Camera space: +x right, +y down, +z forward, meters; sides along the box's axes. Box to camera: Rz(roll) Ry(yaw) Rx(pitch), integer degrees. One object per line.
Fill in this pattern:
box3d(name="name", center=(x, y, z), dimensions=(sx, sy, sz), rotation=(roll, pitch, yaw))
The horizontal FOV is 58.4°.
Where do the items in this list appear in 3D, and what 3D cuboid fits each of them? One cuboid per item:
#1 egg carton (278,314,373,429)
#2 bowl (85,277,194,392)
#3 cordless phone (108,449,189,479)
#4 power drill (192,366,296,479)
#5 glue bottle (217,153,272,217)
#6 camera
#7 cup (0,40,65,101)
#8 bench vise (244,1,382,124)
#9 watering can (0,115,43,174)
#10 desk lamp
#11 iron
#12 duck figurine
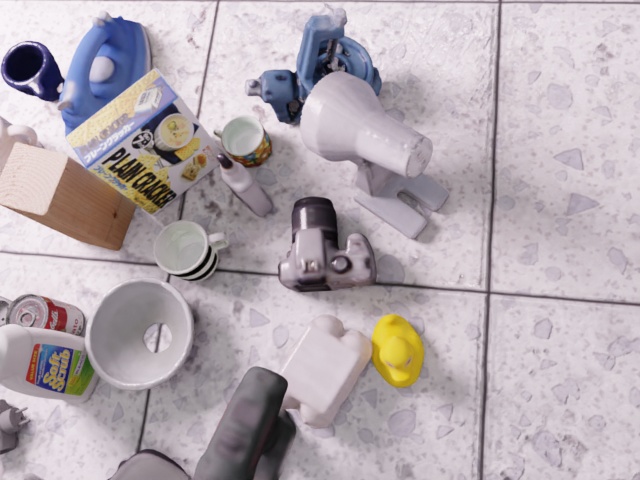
box3d(name="egg carton", center=(0.001, 0.186, 0.821), dimensions=(0.107, 0.069, 0.150), rotation=(29, 81, 14))
box3d(name="bowl", center=(-0.260, 0.143, 0.866), dimensions=(0.167, 0.075, 0.167), rotation=(-2, 75, 8))
box3d(name="cordless phone", center=(-0.266, 0.354, 0.753), dimensions=(0.094, 0.185, 0.148), rotation=(34, 82, 15))
box3d(name="power drill", center=(-0.096, 0.279, 0.737), dimensions=(0.075, 0.208, 0.230), rotation=(18, 78, 13))
box3d(name="glue bottle", center=(-0.121, -0.090, 0.857), dimensions=(0.037, 0.173, 0.078), rotation=(-45, 74, -5))
box3d(name="camera", center=(0.008, 0.003, 0.852), dimensions=(0.143, 0.101, 0.137), rotation=(-5, 75, 7))
box3d(name="cup", center=(-0.481, -0.275, 0.998), dimensions=(0.091, 0.095, 0.117), rotation=(-33, 73, -1))
box3d(name="bench vise", center=(-0.012, -0.251, 0.860), dimensions=(0.207, 0.220, 0.121), rotation=(-27, 73, 0))
box3d(name="watering can", center=(-0.554, -0.159, 0.925), dimensions=(0.173, 0.194, 0.101), rotation=(-32, 73, -1))
box3d(name="desk lamp", center=(0.084, -0.121, 0.815), dimensions=(0.203, 0.214, 0.118), rotation=(36, 83, 15))
box3d(name="iron", center=(-0.366, -0.291, 0.962), dimensions=(0.118, 0.141, 0.258), rotation=(9, 77, 11))
box3d(name="duck figurine", center=(0.107, 0.154, 0.806), dimensions=(0.077, 0.086, 0.104), rotation=(-11, 74, 5))
